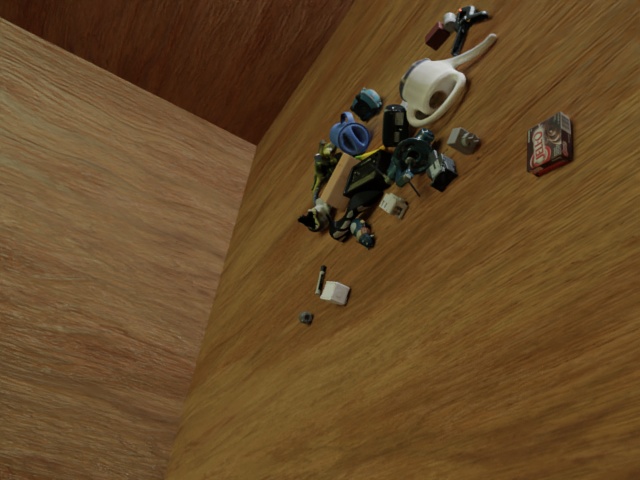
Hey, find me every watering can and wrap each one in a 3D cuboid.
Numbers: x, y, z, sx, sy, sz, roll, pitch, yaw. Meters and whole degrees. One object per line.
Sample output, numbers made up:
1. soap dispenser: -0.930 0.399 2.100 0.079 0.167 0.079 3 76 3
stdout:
1. watering can: 0.379 -0.509 1.609 0.345 0.103 0.228 -52 41 10

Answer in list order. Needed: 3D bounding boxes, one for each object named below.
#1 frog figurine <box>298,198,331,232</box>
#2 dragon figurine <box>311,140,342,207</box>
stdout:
1. frog figurine: 0.006 -0.107 2.122 0.162 0.123 0.134 -34 -18 -45
2. dragon figurine: 0.008 -0.298 2.354 0.239 0.122 0.417 118 172 -69
